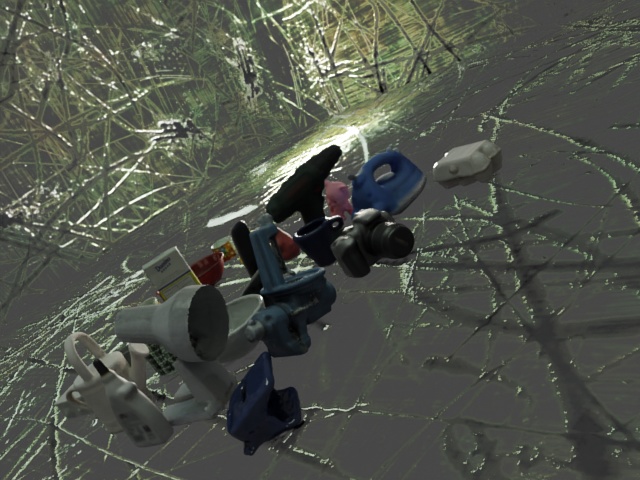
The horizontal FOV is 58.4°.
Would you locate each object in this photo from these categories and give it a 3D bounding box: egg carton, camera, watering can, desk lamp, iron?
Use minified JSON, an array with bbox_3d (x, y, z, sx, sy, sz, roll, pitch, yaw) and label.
[{"bbox_3d":[0.327,-0.166,1.276,0.149,0.069,0.107,-8,28,50],"label":"egg carton"},{"bbox_3d":[0.106,-0.001,1.112,0.143,0.101,0.136,-35,18,-17],"label":"camera"},{"bbox_3d":[-0.394,0.247,1.058,0.173,0.194,0.100,-35,18,-16],"label":"watering can"},{"bbox_3d":[-0.222,0.184,0.927,0.202,0.214,0.118,-21,20,26],"label":"desk lamp"},{"bbox_3d":[0.160,-0.149,1.371,0.118,0.142,0.259,-10,26,47],"label":"iron"}]

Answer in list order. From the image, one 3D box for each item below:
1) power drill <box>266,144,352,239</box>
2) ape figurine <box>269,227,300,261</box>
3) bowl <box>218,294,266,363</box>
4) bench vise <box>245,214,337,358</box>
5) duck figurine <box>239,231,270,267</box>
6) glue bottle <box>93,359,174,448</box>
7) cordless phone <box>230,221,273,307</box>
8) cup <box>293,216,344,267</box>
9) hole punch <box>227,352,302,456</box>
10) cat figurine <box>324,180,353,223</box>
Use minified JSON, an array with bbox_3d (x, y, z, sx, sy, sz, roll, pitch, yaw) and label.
[{"bbox_3d":[-0.003,-0.083,1.333,0.230,0.209,0.075,-35,18,-16],"label":"power drill"},{"bbox_3d":[-0.098,0.006,1.433,0.076,0.092,0.078,-9,26,48],"label":"ape figurine"},{"bbox_3d":[-0.163,0.179,1.081,0.167,0.075,0.167,-27,18,9],"label":"bowl"},{"bbox_3d":[-0.064,0.075,0.970,0.121,0.220,0.207,-22,19,22],"label":"bench vise"},{"bbox_3d":[-0.178,0.018,1.538,0.104,0.086,0.077,-25,18,14],"label":"duck figurine"},{"bbox_3d":[-0.311,0.260,0.925,0.078,0.173,0.037,-19,20,30],"label":"glue bottle"},{"bbox_3d":[-0.154,0.062,1.208,0.094,0.185,0.148,-21,19,26],"label":"cordless phone"},{"bbox_3d":[0.012,0.004,1.258,0.117,0.095,0.091,-26,18,11],"label":"cup"},{"bbox_3d":[-0.089,0.226,0.804,0.101,0.091,0.108,-30,17,0],"label":"hole punch"},{"bbox_3d":[0.044,-0.113,1.497,0.067,0.118,0.127,-32,18,-6],"label":"cat figurine"}]
